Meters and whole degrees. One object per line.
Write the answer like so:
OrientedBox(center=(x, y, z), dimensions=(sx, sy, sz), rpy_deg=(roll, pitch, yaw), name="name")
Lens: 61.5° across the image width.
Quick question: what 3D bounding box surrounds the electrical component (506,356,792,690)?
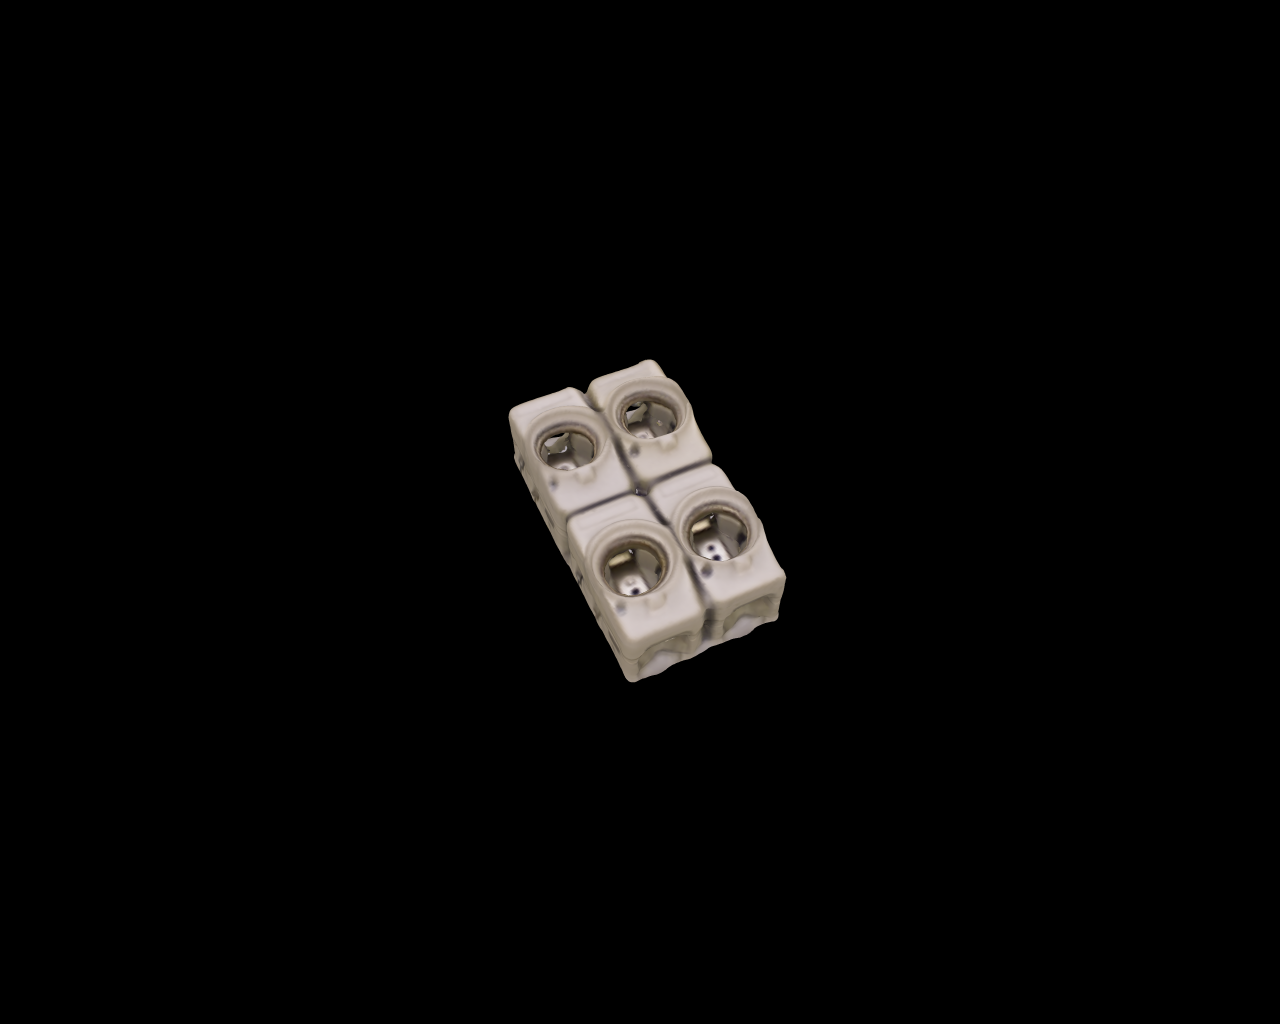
OrientedBox(center=(0.001, -0.003, 0.650), dimensions=(0.105, 0.186, 0.060), rpy_deg=(-21, -32, -14), name="electrical component")
